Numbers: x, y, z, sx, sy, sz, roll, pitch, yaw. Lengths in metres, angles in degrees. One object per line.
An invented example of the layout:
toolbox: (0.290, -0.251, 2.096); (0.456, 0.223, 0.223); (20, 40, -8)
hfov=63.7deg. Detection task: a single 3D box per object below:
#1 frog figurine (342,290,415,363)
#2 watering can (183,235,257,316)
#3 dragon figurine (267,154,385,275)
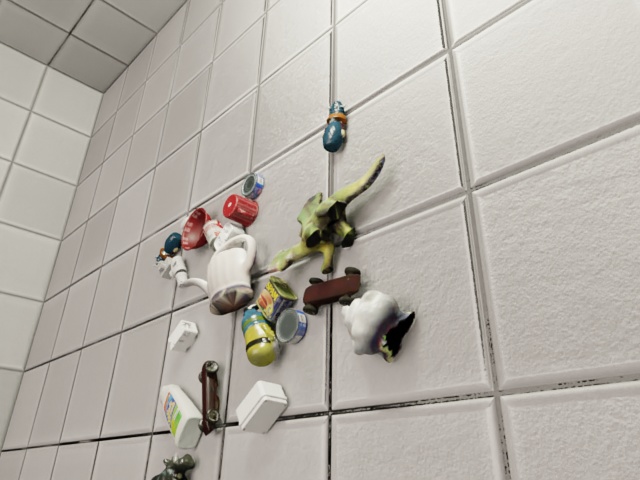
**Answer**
frog figurine: (0.096, 0.166, 1.067); (0.161, 0.123, 0.136); (24, 109, 41)
watering can: (-0.302, 0.128, 1.553); (0.343, 0.103, 0.230); (-37, 47, 29)
dragon figurine: (0.004, -0.067, 1.325); (0.410, 0.121, 0.246); (-54, 31, 2)
